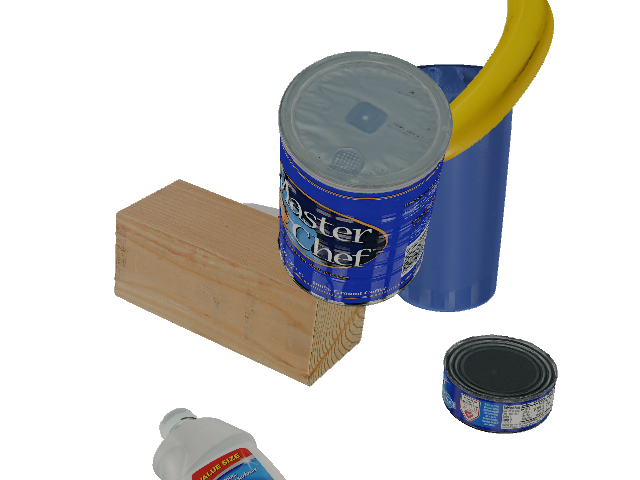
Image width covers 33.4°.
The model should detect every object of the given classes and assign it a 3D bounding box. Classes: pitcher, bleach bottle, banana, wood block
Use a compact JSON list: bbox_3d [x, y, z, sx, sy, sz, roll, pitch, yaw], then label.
[{"bbox_3d":[0.135,-0.058,1.107,0.149,0.243,0.145,-8,23,-16],"label":"pitcher"},{"bbox_3d":[-0.060,0.202,0.745,0.102,0.068,0.251,-18,35,-24],"label":"bleach bottle"},{"bbox_3d":[0.134,-0.129,0.823,0.070,0.197,0.037,1,-36,48],"label":"banana"},{"bbox_3d":[-0.069,0.032,0.920,0.206,0.090,0.090,22,32,25],"label":"wood block"}]

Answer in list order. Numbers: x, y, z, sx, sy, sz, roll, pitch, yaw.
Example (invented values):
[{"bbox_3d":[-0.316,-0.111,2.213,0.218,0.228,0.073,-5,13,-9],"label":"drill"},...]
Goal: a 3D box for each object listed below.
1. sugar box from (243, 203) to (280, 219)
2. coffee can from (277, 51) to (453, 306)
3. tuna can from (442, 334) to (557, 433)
[{"bbox_3d":[-0.082,0.015,1.135,0.093,0.048,0.176,12,31,21],"label":"sugar box"},{"bbox_3d":[0.024,-0.036,0.682,0.103,0.103,0.140,0,-32,-2],"label":"coffee can"},{"bbox_3d":[0.136,0.109,0.815,0.086,0.034,0.086,0,28,0],"label":"tuna can"}]
